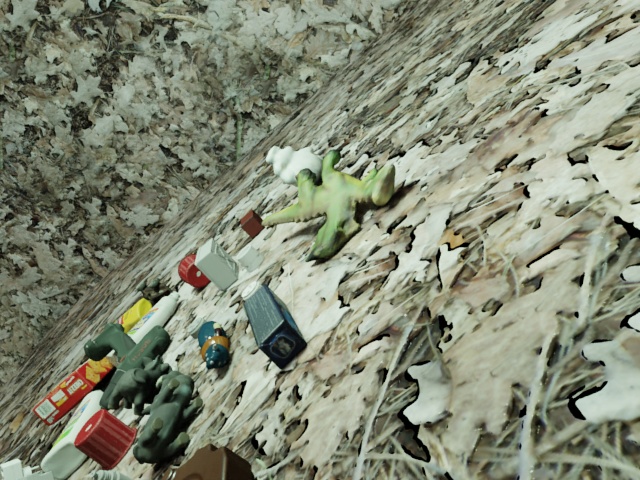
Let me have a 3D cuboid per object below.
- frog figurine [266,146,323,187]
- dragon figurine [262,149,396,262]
[{"bbox_3d":[-0.064,-0.214,1.449,0.139,0.158,0.122,-52,22,-22],"label":"frog figurine"},{"bbox_3d":[0.003,-0.055,1.090,0.405,0.121,0.249,-33,29,30],"label":"dragon figurine"}]
